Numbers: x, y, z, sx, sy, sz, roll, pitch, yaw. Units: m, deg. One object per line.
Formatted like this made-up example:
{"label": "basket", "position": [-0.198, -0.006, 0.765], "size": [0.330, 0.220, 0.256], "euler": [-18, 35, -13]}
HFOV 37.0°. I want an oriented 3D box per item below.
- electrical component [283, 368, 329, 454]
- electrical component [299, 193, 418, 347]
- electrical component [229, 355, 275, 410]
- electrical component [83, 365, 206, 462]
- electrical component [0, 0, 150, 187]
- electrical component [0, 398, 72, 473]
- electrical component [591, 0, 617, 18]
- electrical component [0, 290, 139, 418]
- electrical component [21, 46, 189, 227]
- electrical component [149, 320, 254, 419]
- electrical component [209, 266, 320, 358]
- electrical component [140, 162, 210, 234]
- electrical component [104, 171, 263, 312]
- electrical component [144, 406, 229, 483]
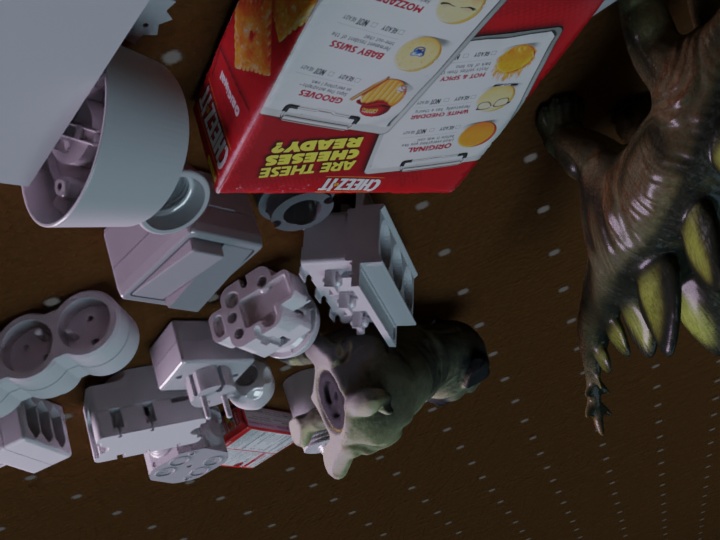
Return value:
{"label": "electrical component", "position": [-0.040, 0.137, 1.002], "size": [0.043, 0.081, 0.043], "euler": [-16, 152, -9]}
{"label": "electrical component", "position": [0.000, 0.000, 0.796], "size": [0.063, 0.078, 0.121], "euler": [-3, 156, 14]}
{"label": "electrical component", "position": [-0.096, 0.102, 0.941], "size": [0.043, 0.043, 0.062], "euler": [-18, 154, -5]}
{"label": "electrical component", "position": [-0.181, 0.117, 0.896], "size": [0.089, 0.055, 0.050], "euler": [-9, 150, -22]}
{"label": "electrical component", "position": [-0.167, -0.111, 0.482], "size": [0.089, 0.061, 0.150], "euler": [5, 143, -41]}
{"label": "electrical component", "position": [-0.287, 0.138, 0.871], "size": [0.077, 0.047, 0.065], "euler": [-25, 152, 10]}
{"label": "electrical component", "position": [0.123, -0.160, 0.620], "size": [0.046, 0.040, 0.040], "euler": [-31, 151, 9]}
{"label": "electrical component", "position": [-0.225, 0.068, 0.780], "size": [0.138, 0.052, 0.073], "euler": [-21, 153, 1]}
{"label": "electrical component", "position": [-0.135, -0.068, 0.544], "size": [0.099, 0.099, 0.064], "euler": [-37, 155, 29]}
{"label": "electrical component", "position": [-0.121, 0.084, 0.853], "size": [0.066, 0.076, 0.047], "euler": [2, 145, -38]}
{"label": "electrical component", "position": [-0.067, 0.036, 0.825], "size": [0.078, 0.058, 0.057], "euler": [-32, 148, 20]}
{"label": "electrical component", "position": [-0.119, -0.057, 0.611], "size": [0.044, 0.065, 0.044], "euler": [-24, 142, -20]}
{"label": "electrical component", "position": [-0.118, -0.013, 0.696], "size": [0.062, 0.061, 0.096], "euler": [12, 139, -46]}
{"label": "electrical component", "position": [-0.163, 0.158, 0.987], "size": [0.080, 0.051, 0.080], "euler": [-16, 153, -9]}
